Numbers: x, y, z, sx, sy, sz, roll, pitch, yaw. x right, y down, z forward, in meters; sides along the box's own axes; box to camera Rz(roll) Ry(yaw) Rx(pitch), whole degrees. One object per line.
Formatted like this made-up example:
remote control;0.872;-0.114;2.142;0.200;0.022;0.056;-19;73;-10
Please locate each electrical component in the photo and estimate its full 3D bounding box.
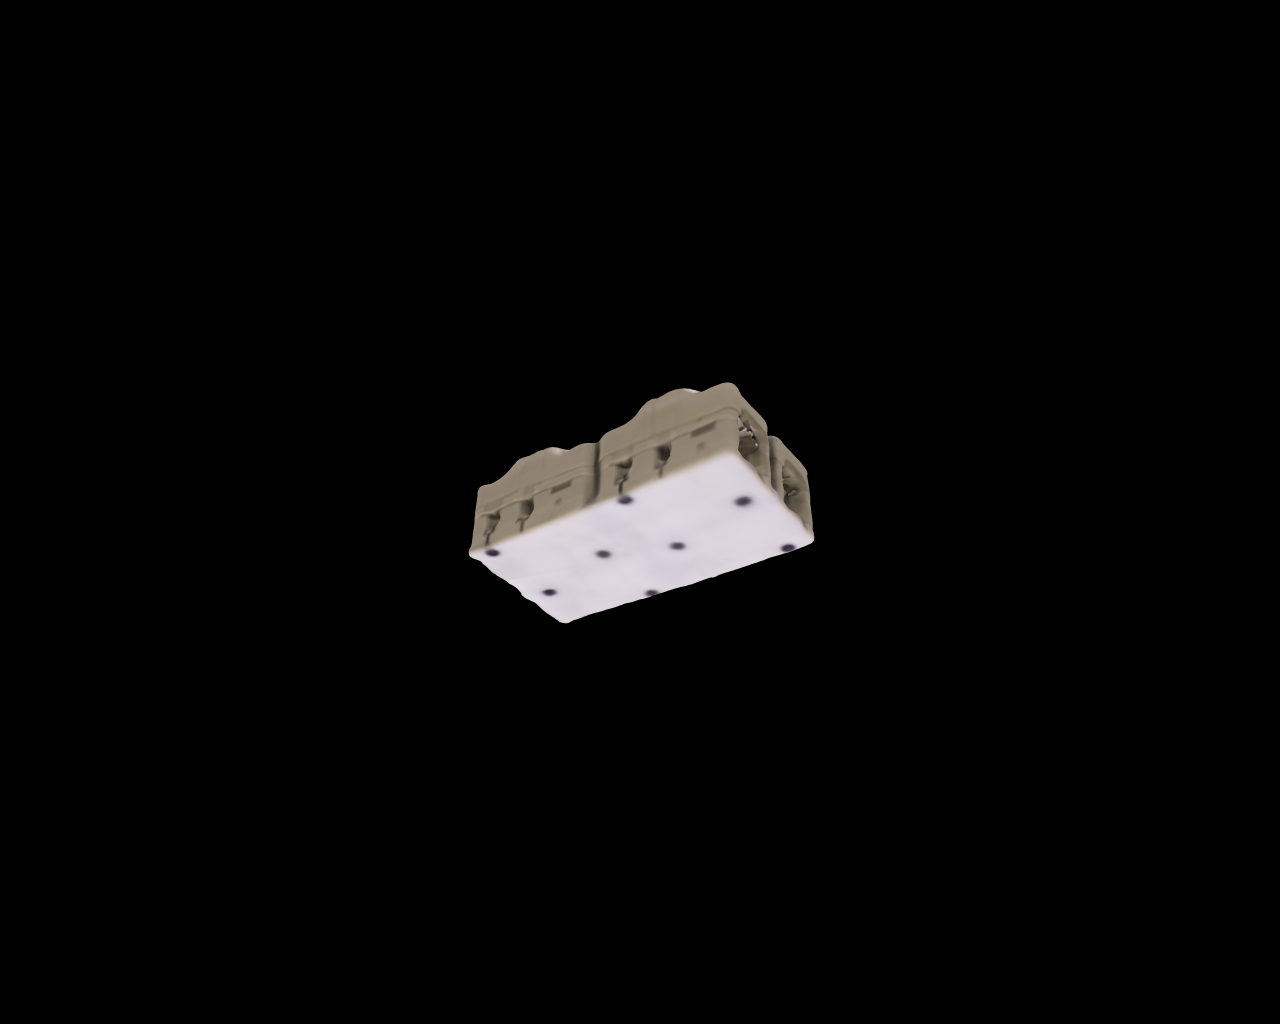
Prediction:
electrical component;0.001;-0.003;0.650;0.186;0.060;0.105;-21;-40;26
